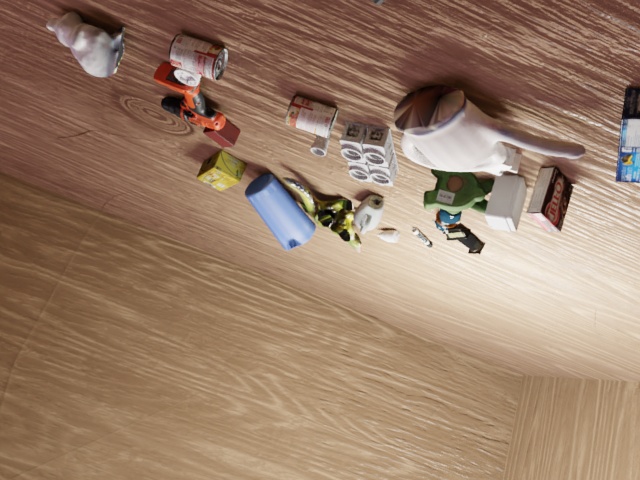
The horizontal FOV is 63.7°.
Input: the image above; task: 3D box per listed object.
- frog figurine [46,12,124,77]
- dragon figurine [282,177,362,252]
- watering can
[{"bbox_3d":[-0.518,-0.430,1.125,0.159,0.122,0.138,13,-176,-17],"label":"frog figurine"},{"bbox_3d":[0.005,-0.084,1.668,0.406,0.123,0.242,37,166,-22],"label":"dragon figurine"},{"bbox_3d":[0.282,-0.199,0.957,0.347,0.105,0.221,1,154,48],"label":"watering can"}]
